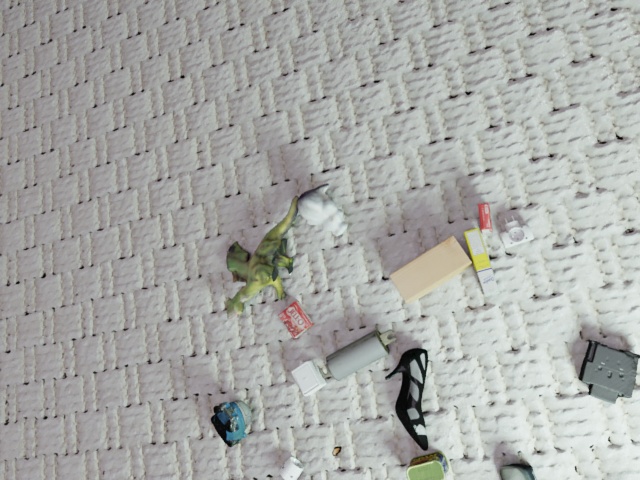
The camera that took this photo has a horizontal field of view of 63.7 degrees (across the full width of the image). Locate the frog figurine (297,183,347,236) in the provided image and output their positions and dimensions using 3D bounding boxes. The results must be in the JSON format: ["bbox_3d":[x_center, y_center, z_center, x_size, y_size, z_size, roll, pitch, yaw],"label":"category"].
[{"bbox_3d":[0.005,-0.078,1.557,0.135,0.123,0.160,-31,78,46],"label":"frog figurine"}]

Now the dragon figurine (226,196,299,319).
[{"bbox_3d":[-0.201,0.051,1.612,0.243,0.120,0.416,4,71,28],"label":"dragon figurine"}]
